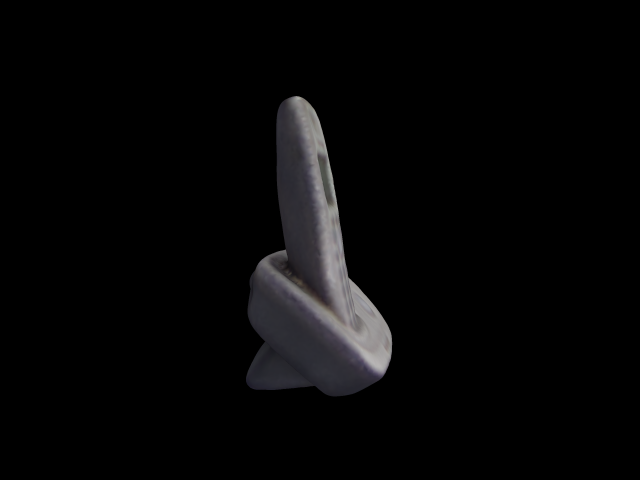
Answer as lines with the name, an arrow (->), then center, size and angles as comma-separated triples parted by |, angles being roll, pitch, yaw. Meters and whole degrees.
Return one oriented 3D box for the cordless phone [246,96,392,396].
cordless phone -> 0.004, 0.001, 0.400 | 0.094, 0.185, 0.148 | 0, 4, 7
